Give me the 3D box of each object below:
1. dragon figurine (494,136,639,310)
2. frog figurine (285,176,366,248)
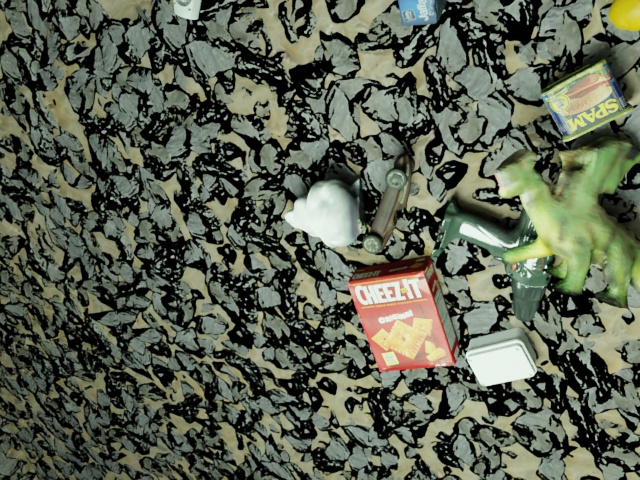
[{"bbox_3d":[0.433,-0.035,0.786,0.409,0.123,0.241,12,101,-14],"label":"dragon figurine"},{"bbox_3d":[0.003,-0.049,0.983,0.159,0.126,0.134,-5,131,13],"label":"frog figurine"}]
